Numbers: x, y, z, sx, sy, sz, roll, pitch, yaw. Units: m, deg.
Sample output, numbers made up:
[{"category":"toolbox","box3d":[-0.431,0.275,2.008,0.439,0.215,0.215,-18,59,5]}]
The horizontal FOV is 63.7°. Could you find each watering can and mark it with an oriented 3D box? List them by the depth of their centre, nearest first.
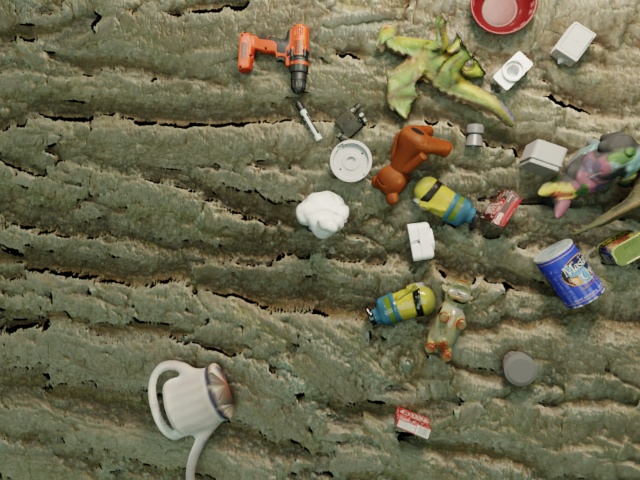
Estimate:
[{"category":"watering can","box3d":[-0.332,0.481,1.393,0.224,0.104,0.348,-22,88,6]}]

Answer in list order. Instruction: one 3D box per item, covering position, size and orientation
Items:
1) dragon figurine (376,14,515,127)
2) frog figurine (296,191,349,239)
[{"category":"dragon figurine","box3d":[0.285,-0.402,1.313,0.240,0.123,0.412,-33,84,21]},{"category":"frog figurine","box3d":[0.004,-0.066,1.312,0.137,0.160,0.122,7,93,7]}]
